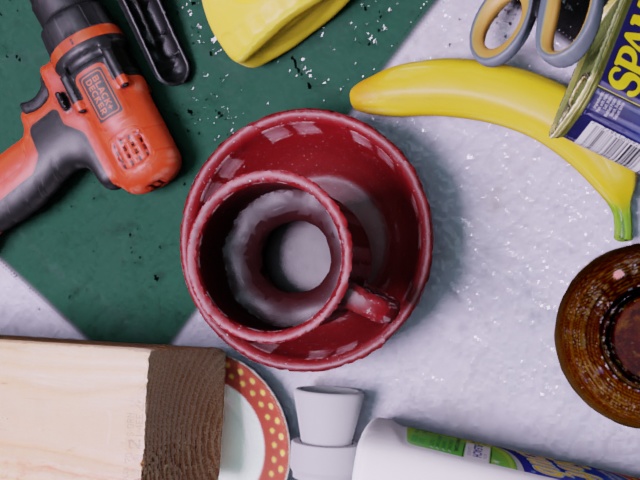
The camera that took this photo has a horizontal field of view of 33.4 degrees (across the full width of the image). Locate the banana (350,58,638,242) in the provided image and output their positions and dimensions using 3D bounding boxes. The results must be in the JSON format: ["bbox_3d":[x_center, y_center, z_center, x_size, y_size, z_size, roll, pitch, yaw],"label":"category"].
[{"bbox_3d":[0.115,-0.073,0.655,0.198,0.037,0.069,29,91,14],"label":"banana"}]

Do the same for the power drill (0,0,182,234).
[{"bbox_3d":[-0.207,-0.083,0.730,0.188,0.057,0.184,-30,81,12],"label":"power drill"}]

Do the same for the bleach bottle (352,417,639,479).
[{"bbox_3d":[0.145,0.158,0.616,0.251,0.102,0.068,8,89,9],"label":"bleach bottle"}]

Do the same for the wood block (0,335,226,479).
[{"bbox_3d":[-0.172,0.107,0.677,0.206,0.090,0.090,1,85,26],"label":"wood block"}]

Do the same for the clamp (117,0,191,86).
[{"bbox_3d":[-0.132,-0.185,0.710,0.039,0.120,0.172,-23,56,-30],"label":"clamp"}]

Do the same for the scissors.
[{"bbox_3d":[0.134,-0.184,0.648,0.096,0.016,0.201,-20,53,38],"label":"scissors"}]

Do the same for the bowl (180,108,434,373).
[{"bbox_3d":[-0.004,0.001,0.674,0.162,0.055,0.162,-1,87,15],"label":"bowl"}]

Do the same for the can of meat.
[{"bbox_3d":[0.189,-0.086,0.606,0.084,0.057,0.102,27,63,1],"label":"can of meat"}]

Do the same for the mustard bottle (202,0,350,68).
[{"bbox_3d":[-0.062,-0.215,0.698,0.096,0.058,0.192,-35,79,16],"label":"mustard bottle"}]

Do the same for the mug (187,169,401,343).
[{"bbox_3d":[-0.007,0.015,0.602,0.117,0.081,0.093,24,94,15],"label":"mug"}]
